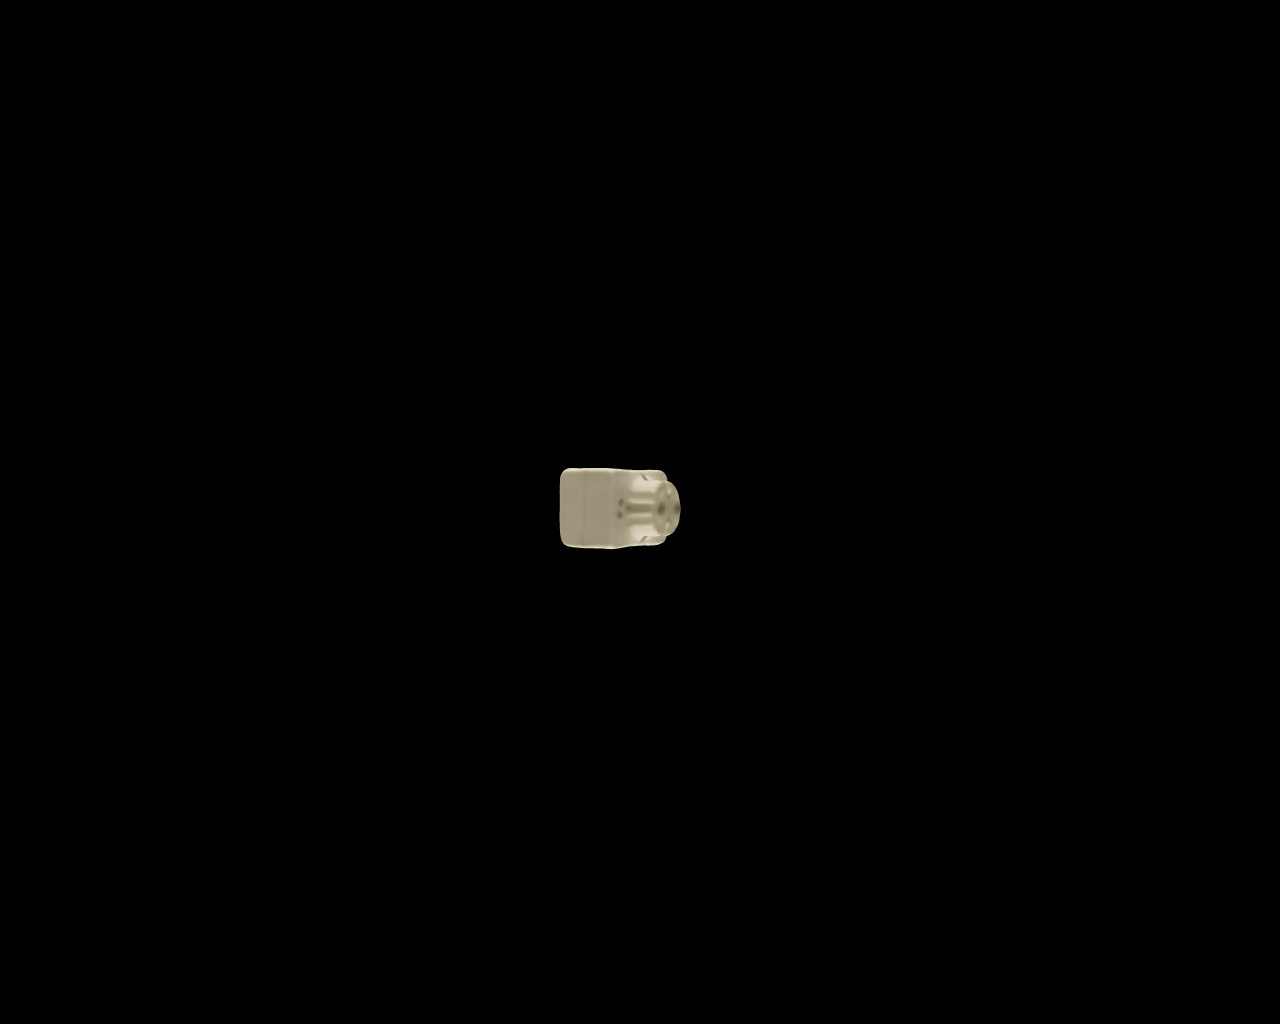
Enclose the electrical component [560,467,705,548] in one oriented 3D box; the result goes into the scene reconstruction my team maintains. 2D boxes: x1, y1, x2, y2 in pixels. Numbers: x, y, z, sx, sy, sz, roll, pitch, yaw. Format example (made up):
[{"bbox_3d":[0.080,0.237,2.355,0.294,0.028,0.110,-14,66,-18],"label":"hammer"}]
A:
[{"bbox_3d":[0.001,-0.003,0.650,0.077,0.047,0.066,0,0,32],"label":"electrical component"}]
